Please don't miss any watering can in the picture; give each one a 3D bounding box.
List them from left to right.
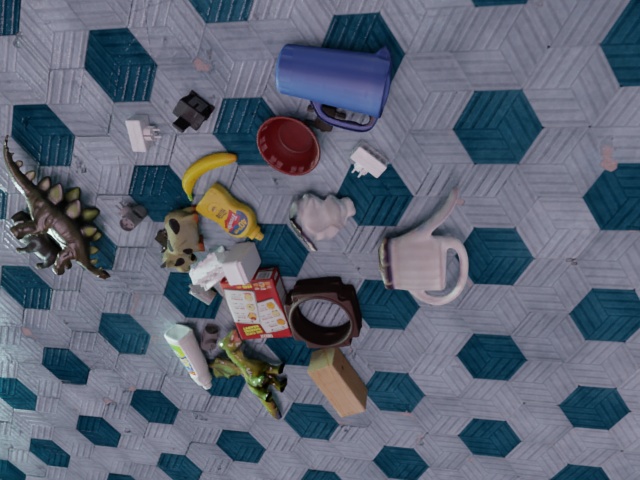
[{"bbox_3d":[0.256,0.023,1.295,0.224,0.106,0.340,-2,120,14],"label":"watering can"}]

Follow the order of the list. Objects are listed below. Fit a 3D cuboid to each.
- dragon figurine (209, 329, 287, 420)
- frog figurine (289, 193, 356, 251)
[{"bbox_3d":[-0.241,0.440,1.660,0.243,0.125,0.400,16,132,18],"label":"dragon figurine"},{"bbox_3d":[0.004,-0.066,1.317,0.160,0.123,0.136,-40,100,-9],"label":"frog figurine"}]
